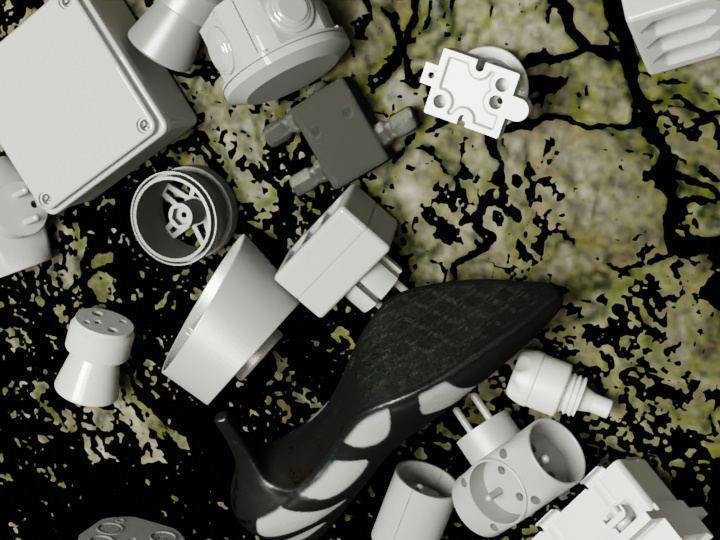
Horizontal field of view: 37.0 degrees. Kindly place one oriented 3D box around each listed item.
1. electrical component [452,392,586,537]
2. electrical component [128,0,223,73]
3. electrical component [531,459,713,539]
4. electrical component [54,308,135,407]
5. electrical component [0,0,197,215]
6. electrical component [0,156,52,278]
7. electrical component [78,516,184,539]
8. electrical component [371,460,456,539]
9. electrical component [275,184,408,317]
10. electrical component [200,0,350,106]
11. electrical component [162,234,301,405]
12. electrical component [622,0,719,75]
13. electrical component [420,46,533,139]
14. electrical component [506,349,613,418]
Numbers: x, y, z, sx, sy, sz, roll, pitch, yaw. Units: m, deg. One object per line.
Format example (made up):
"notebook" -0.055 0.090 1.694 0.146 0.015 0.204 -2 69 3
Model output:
"electrical component" 0.085 0.112 0.657 0.079 0.044 0.077 56 132 14
"electrical component" -0.111 -0.157 0.666 0.045 0.045 0.055 38 111 7
"electrical component" 0.140 0.173 0.646 0.121 0.079 0.063 -50 55 22
"electrical component" -0.183 0.060 0.743 0.045 0.045 0.055 23 109 12
"electrical component" -0.181 -0.110 0.695 0.109 0.056 0.108 -32 91 23
"electrical component" -0.237 -0.038 0.728 0.079 0.044 0.077 -12 100 52
"electrical component" -0.163 0.212 0.754 0.080 0.080 0.051 12 101 16
"electrical component" 0.031 0.169 0.696 0.043 0.043 0.081 23 109 12
"electrical component" 0.000 0.000 0.666 0.077 0.047 0.065 41 113 -9
"electrical component" -0.051 -0.134 0.633 0.080 0.080 0.051 -27 88 22
"electrical component" -0.084 0.033 0.677 0.064 0.099 0.099 42 112 -1
"electrical component" 0.163 -0.155 0.567 0.047 0.066 0.076 -14 69 21
"electrical component" 0.069 -0.102 0.612 0.066 0.055 0.048 22 109 13
"electrical component" 0.121 0.072 0.648 0.061 0.035 0.035 21 109 10
